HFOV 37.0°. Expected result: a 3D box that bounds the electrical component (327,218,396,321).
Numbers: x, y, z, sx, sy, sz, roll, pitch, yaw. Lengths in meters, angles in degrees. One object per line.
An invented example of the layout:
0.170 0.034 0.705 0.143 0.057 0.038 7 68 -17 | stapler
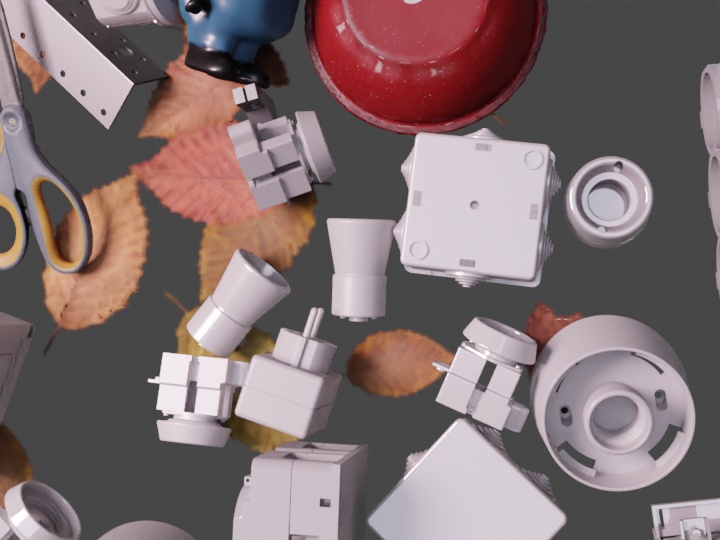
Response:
0.000 0.000 0.690 0.044 0.044 0.065 2 92 9 | electrical component

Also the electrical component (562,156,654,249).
0.153 -0.042 0.664 0.055 0.047 0.055 0 87 9 | electrical component

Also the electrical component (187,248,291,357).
-0.082 0.024 0.702 0.044 0.044 0.065 41 99 9 | electrical component

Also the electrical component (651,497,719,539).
0.240 0.173 0.631 0.121 0.063 0.078 -8 86 9 | electrical component

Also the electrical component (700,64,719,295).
0.241 -0.047 0.629 0.062 0.089 0.150 -5 86 9 | electrical component

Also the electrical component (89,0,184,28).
-0.146 -0.198 0.703 0.051 0.080 0.080 -4 86 14 | electrical component

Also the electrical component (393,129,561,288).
0.074 -0.038 0.676 0.100 0.048 0.099 7 88 10 | electrical component

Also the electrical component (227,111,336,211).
-0.048 -0.074 0.694 0.055 0.048 0.066 -19 129 2 | electrical component

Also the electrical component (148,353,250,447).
-0.106 0.085 0.700 0.066 0.048 0.055 5 80 9 | electrical component

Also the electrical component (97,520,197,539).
-0.147 0.221 0.691 0.108 0.060 0.108 0 87 9 | electrical component

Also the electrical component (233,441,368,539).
-0.036 0.203 0.652 0.060 0.105 0.186 2 87 9 | electrical component

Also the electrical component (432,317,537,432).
0.080 0.062 0.672 0.066 0.048 0.055 24 98 9 | electrical component

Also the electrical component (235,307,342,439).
-0.038 0.060 0.680 0.047 0.066 0.076 18 90 9 | electrical component

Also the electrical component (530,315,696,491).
0.155 0.083 0.661 0.099 0.064 0.099 1 101 6 | electrical component

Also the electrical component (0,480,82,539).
-0.222 0.177 0.708 0.057 0.058 0.078 -45 82 7 | electrical component

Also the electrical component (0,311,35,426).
-0.272 0.077 0.710 0.057 0.078 0.113 20 90 7 | electrical component

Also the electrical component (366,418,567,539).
0.067 0.151 0.667 0.100 0.048 0.099 43 94 8 | electrical component
